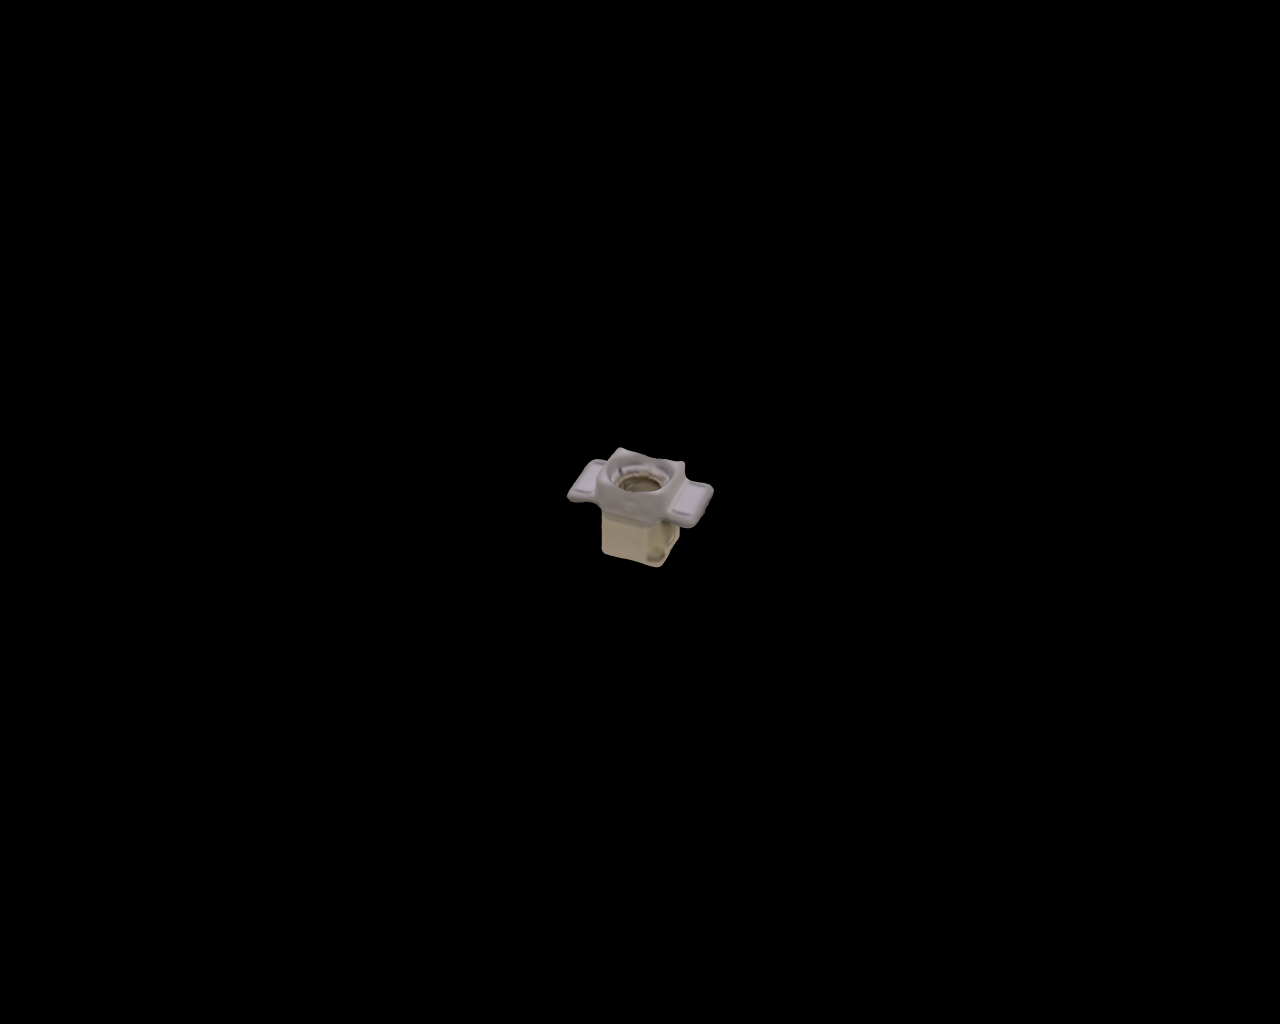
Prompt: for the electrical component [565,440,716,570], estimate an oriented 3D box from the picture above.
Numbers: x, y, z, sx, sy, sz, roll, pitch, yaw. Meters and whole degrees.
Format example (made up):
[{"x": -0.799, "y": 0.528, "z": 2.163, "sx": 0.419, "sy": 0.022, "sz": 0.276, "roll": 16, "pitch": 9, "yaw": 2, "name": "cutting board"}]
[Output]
[{"x": 0.001, "y": -0.003, "z": 0.650, "sx": 0.081, "sy": 0.063, "sz": 0.042, "roll": 14, "pitch": 40, "yaw": 17, "name": "electrical component"}]
